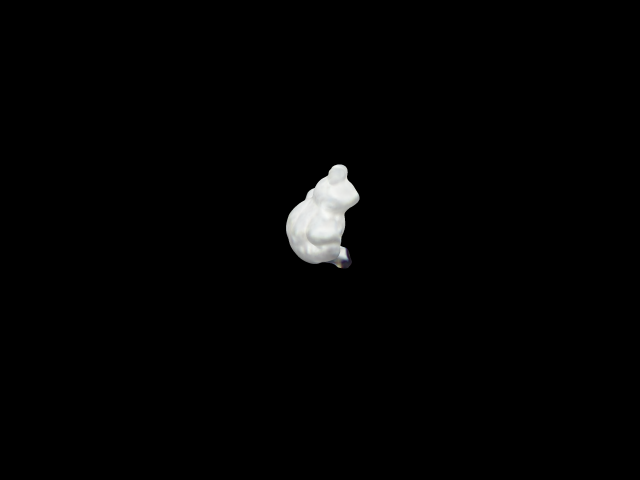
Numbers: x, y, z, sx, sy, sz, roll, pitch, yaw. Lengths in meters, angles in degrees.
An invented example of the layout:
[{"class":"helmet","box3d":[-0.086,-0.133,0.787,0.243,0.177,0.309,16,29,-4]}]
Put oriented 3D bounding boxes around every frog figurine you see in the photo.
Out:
[{"class":"frog figurine","box3d":[0.003,-0.043,0.850,0.123,0.155,0.141,2,44,2]}]
